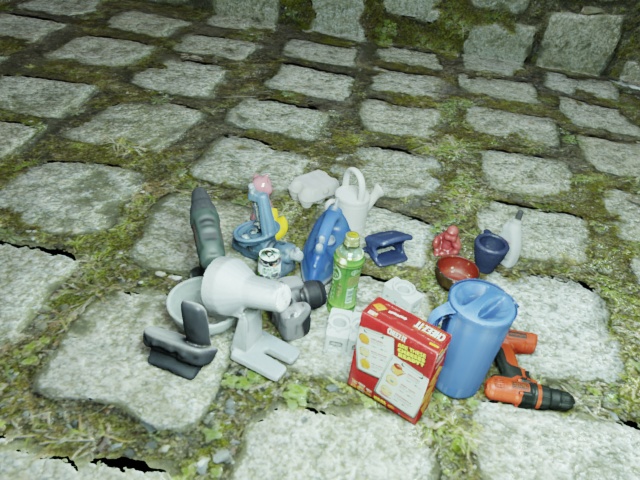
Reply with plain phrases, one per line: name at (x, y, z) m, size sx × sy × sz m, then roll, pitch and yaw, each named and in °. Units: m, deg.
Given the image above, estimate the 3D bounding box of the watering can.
watering can at (0.095, -0.116, 1.599) m, size 0.100 × 0.194 × 0.173 m, roll 31°, pitch 43°, yaw 29°

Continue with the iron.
iron at (0.013, 0.005, 1.467) m, size 0.118 × 0.141 × 0.258 m, roll 13°, pitch 37°, yaw 7°

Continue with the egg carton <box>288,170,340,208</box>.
egg carton at (-0.016, -0.155, 1.735) m, size 0.151 × 0.069 × 0.107 m, roll -24°, pitch 47°, yaw -36°

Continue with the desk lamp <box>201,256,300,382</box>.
desk lamp at (-0.138, 0.152, 1.183) m, size 0.202 × 0.213 × 0.118 m, roll 22°, pitch 39°, yaw 19°

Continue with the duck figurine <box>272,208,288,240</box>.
duck figurine at (-0.133, -0.049, 1.559) m, size 0.105 × 0.086 × 0.077 m, roll -25°, pitch 47°, yaw -36°

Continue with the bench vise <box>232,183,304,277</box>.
bench vise at (-0.123, -0.028, 1.420) m, size 0.207 × 0.220 × 0.121 m, roll 16°, pitch 37°, yaw 11°

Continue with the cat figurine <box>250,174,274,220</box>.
cat figurine at (-0.164, -0.132, 1.637) m, size 0.067 × 0.118 × 0.127 m, roll 1°, pitch 37°, yaw -9°

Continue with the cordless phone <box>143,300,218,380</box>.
cordless phone at (-0.282, 0.177, 1.148) m, size 0.147 × 0.185 × 0.094 m, roll 15°, pitch 37°, yaw 9°

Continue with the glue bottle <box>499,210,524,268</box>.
glue bottle at (0.517, -0.010, 1.552) m, size 0.037 × 0.173 × 0.078 m, roll -20°, pitch 45°, yaw -32°

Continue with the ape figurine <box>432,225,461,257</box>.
ape figurine at (0.355, 0.000, 1.577) m, size 0.077 × 0.092 × 0.076 m, roll 30°, pitch 42°, yaw 28°

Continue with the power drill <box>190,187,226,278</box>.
power drill at (-0.268, 0.017, 1.344) m, size 0.076 × 0.208 × 0.229 m, roll -7°, pitch 39°, yaw -18°

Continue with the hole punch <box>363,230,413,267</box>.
hole punch at (0.179, 0.007, 1.537) m, size 0.109 × 0.091 × 0.100 m, roll -12°, pitch 41°, yaw -25°

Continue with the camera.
camera at (-0.048, 0.138, 1.313) m, size 0.137 × 0.101 × 0.142 m, roll -12°, pitch 41°, yaw -24°

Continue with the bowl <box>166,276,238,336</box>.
bowl at (-0.252, 0.159, 1.270) m, size 0.167 × 0.075 × 0.167 m, roll 5°, pitch 37°, yaw -4°

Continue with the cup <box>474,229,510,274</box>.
cup at (0.450, 0.034, 1.547) m, size 0.091 × 0.095 × 0.117 m, roll 5°, pitch 37°, yaw -3°
